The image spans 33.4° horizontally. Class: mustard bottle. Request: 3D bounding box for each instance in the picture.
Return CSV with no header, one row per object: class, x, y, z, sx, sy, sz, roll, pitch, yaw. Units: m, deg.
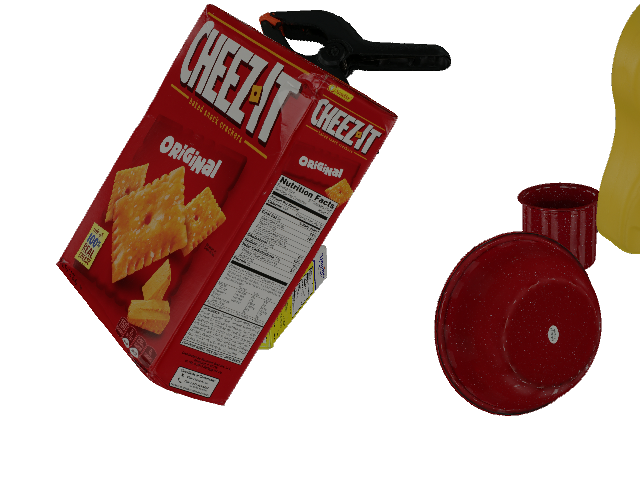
mustard bottle,0.215,-0.089,0.620,0.096,0.192,0.058,-11,29,-15

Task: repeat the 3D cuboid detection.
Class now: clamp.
clamp,0.025,-0.159,0.931,0.120,0.172,0.039,-40,-23,-20

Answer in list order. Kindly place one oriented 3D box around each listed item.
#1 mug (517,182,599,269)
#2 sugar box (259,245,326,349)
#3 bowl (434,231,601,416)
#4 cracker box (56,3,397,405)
mug,0.282,-0.017,1.225,0.117,0.081,0.093,-20,26,-34
sugar box,-0.063,0.050,1.111,0.093,0.048,0.176,6,27,17
bowl,0.179,0.074,0.898,0.161,0.162,0.055,0,5,-21
cracker box,-0.070,-0.029,0.692,0.072,0.214,0.164,24,10,-41
